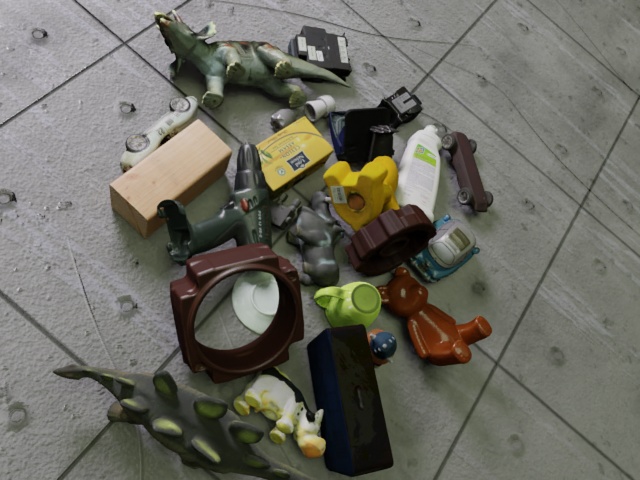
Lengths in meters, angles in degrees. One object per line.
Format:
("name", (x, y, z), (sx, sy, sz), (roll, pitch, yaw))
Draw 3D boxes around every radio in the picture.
("radio", (0.043, 0.267, 0.902), (0.073, 0.131, 0.229), (-2, 70, -20))

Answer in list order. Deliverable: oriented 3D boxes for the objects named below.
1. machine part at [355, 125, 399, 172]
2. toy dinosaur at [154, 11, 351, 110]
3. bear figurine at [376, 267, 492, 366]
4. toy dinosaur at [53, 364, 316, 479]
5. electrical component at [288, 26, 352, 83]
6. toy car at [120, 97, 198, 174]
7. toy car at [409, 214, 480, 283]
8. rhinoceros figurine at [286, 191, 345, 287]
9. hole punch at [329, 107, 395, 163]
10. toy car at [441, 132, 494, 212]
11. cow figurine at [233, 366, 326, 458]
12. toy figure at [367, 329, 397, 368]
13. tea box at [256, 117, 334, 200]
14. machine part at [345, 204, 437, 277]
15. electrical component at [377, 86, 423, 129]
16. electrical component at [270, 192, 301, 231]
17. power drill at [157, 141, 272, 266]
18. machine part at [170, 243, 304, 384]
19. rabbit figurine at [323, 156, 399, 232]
("machine part", (0.120, -0.169, 1.121), (0.084, 0.039, 0.138), (5, 109, -20))
("toy dinosaur", (-0.147, -0.362, 1.103), (0.405, 0.131, 0.192), (-2, 49, -33))
("bear figurine", (0.206, 0.136, 1.018), (0.120, 0.132, 0.196), (-32, 88, -37))
("toy dinosaur", (-0.168, 0.282, 0.786), (0.471, 0.198, 0.105), (26, 66, -6))
("electrical component", (-0.003, -0.414, 1.206), (0.134, 0.058, 0.115), (2, 66, -18))
("toy car", (-0.294, -0.193, 1.004), (0.056, 0.073, 0.202), (37, 62, 2))
("toy car", (0.262, 0.009, 1.101), (0.162, 0.103, 0.109), (-36, 83, -30))
("rhinoceros figurine", (-0.002, -0.003, 1.030), (0.112, 0.073, 0.190), (2, 69, -17))
("hole punch", (0.083, -0.226, 1.151), (0.142, 0.092, 0.115), (-10, 110, -26))
("toy car", (0.331, -0.153, 1.219), (0.089, 0.053, 0.202), (3, 68, -40))
("cow figurine", (-0.052, 0.284, 0.899), (0.167, 0.068, 0.098), (39, 41, -2))
("toy figure", (0.096, 0.188, 0.940), (0.064, 0.154, 0.058), (30, 65, -4))
("tea box", (-0.068, -0.160, 1.074), (0.169, 0.068, 0.098), (-39, 85, -29))
("machine part", (0.134, 0.001, 1.017), (0.179, 0.179, 0.056), (-16, 64, -24))
("electrical component", (0.197, -0.309, 1.239), (0.119, 0.047, 0.075), (-31, 82, -25))
("electrical component", (-0.080, -0.046, 1.026), (0.063, 0.021, 0.094), (28, 75, 34))
("power drill", (-0.175, -0.050, 0.939), (0.207, 0.086, 0.231), (-18, 100, -49))
("machine part", (-0.131, 0.118, 0.874), (0.201, 0.087, 0.201), (-13, 109, -23))
("rabbit figurine", (0.109, -0.097, 1.043), (0.173, 0.122, 0.162), (-49, 122, -48))
